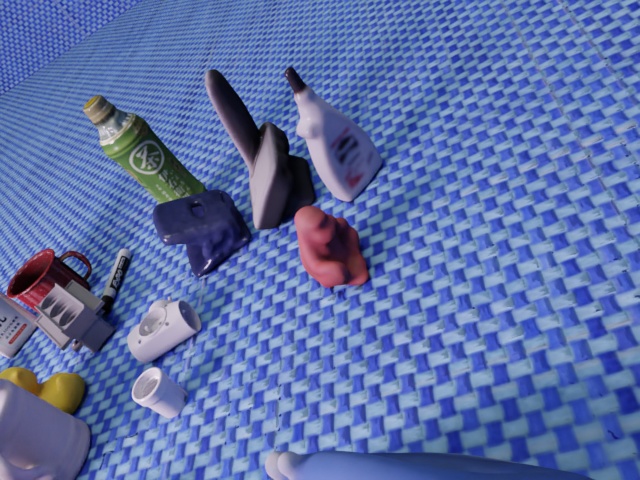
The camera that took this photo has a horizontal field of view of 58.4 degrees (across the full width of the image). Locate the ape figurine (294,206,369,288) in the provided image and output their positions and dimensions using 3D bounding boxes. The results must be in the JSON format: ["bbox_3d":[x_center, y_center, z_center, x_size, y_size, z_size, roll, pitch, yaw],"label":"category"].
[{"bbox_3d":[0.005,0.002,0.596,0.075,0.092,0.078,2,53,41],"label":"ape figurine"}]

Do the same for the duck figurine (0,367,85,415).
[{"bbox_3d":[-0.356,0.189,0.713,0.104,0.086,0.077,-26,39,17],"label":"duck figurine"}]

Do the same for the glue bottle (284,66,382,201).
[{"bbox_3d":[0.008,-0.127,0.661,0.037,0.174,0.078,16,63,48],"label":"glue bottle"}]

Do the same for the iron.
[{"bbox_3d":[0.047,0.166,0.348,0.257,0.142,0.119,-4,49,37],"label":"iron"}]

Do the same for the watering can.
[{"bbox_3d":[-0.358,0.199,0.612,0.172,0.195,0.101,-4,49,38],"label":"watering can"}]

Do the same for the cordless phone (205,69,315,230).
[{"bbox_3d":[-0.092,-0.116,0.724,0.094,0.186,0.147,-31,37,10],"label":"cordless phone"}]

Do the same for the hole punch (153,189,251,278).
[{"bbox_3d":[-0.159,-0.025,0.764,0.101,0.091,0.108,-38,37,1],"label":"hole punch"}]
